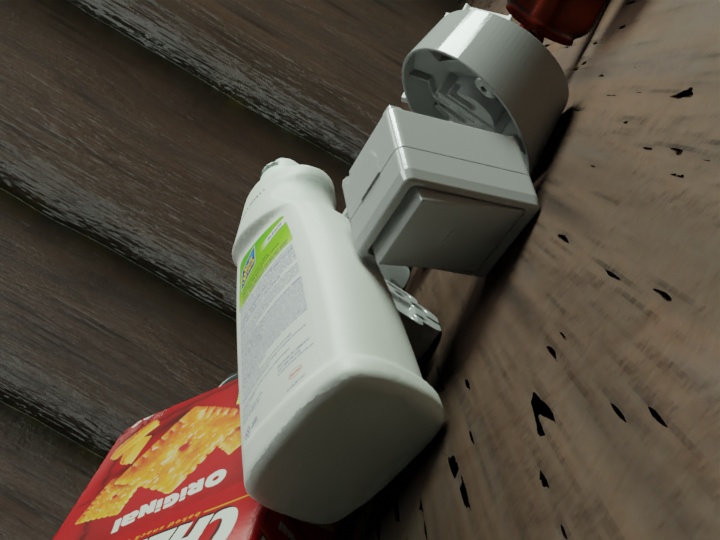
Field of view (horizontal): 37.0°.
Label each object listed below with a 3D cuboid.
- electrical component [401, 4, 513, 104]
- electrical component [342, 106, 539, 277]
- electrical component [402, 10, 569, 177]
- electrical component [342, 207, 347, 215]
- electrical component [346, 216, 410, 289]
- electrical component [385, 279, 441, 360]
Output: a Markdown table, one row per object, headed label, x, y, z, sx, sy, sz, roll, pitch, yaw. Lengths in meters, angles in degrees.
| label | x | y | z | sx | sy | sz | roll | pitch | yaw |
| --- | --- | --- | --- | --- | --- | --- | --- | --- | --- |
| electrical component | 0.094 | -0.170 | 0.954 | 0.063 | 0.079 | 0.121 | 90 | -159 | -52 |
| electrical component | 0.048 | -0.036 | 0.568 | 0.061 | 0.096 | 0.061 | -56 | 34 | 41 |
| electrical component | 0.070 | -0.099 | 0.625 | 0.064 | 0.099 | 0.099 | -55 | 3 | -20 |
| electrical component | 0.002 | -0.023 | 1.038 | 0.121 | 0.063 | 0.078 | -58 | 5 | 28 |
| electrical component | 0.000 | 0.000 | 0.869 | 0.054 | 0.059 | 0.095 | -31 | 22 | 41 |
| electrical component | 0.009 | 0.041 | 0.636 | 0.057 | 0.058 | 0.078 | -57 | 6 | 8 |
